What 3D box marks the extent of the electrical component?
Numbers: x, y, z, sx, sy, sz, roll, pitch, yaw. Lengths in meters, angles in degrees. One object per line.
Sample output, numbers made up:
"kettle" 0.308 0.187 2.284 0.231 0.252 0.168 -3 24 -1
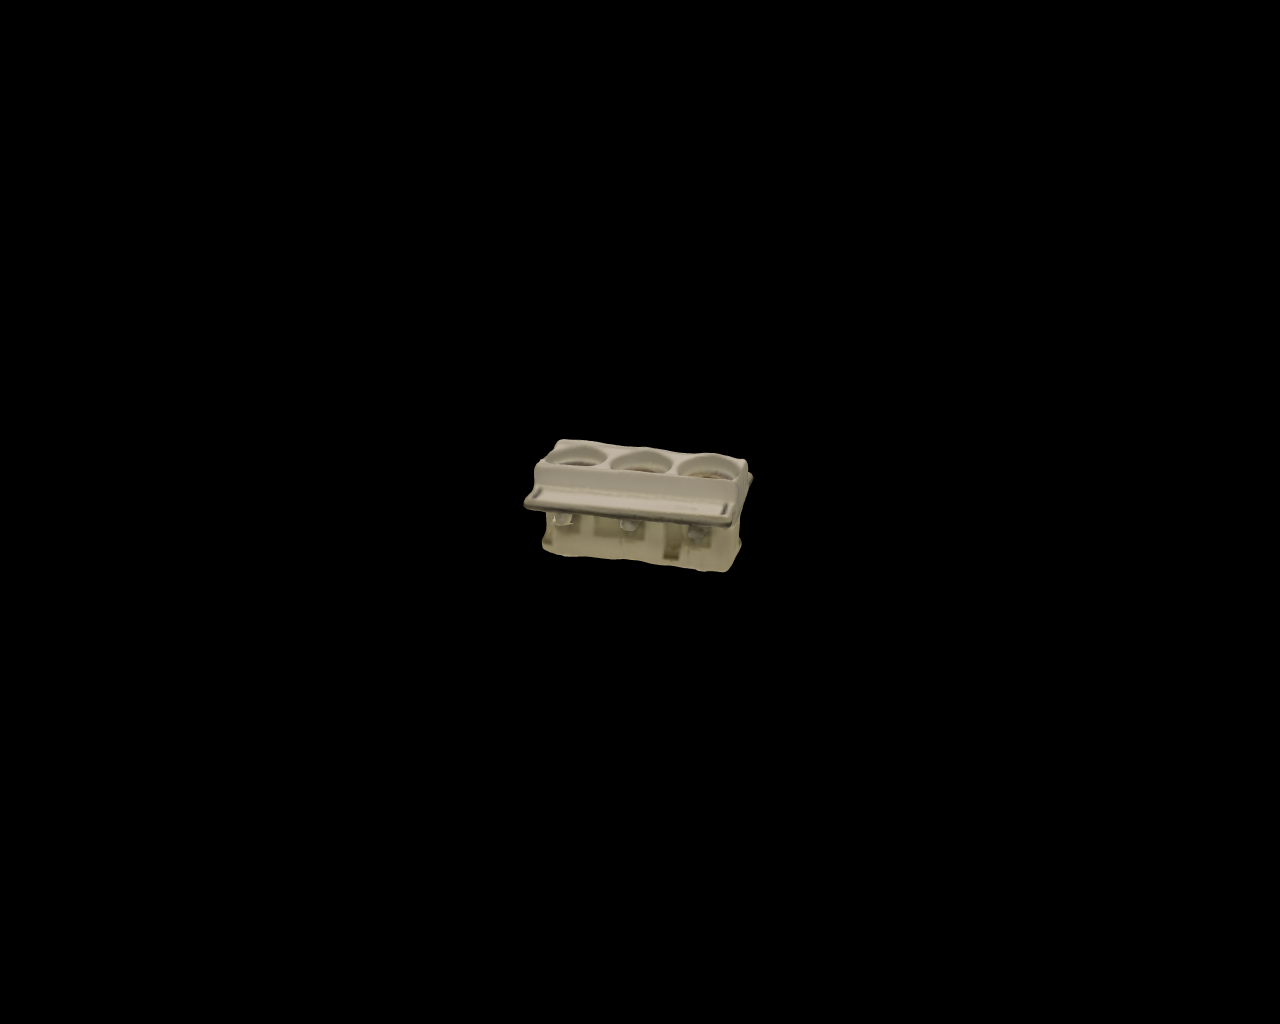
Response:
"electrical component" 0.001 -0.003 0.650 0.121 0.063 0.079 6 24 14
